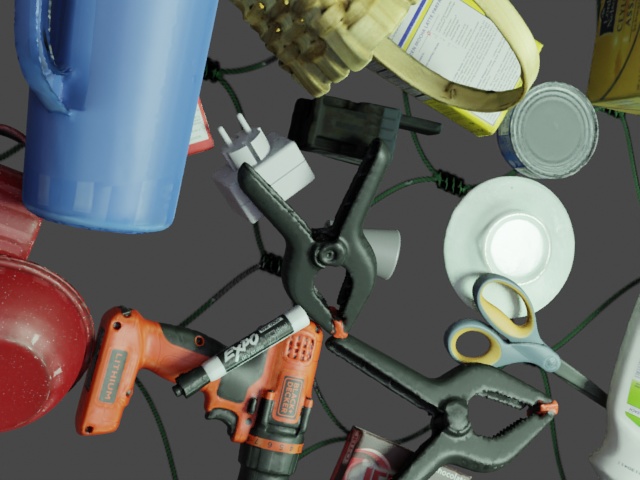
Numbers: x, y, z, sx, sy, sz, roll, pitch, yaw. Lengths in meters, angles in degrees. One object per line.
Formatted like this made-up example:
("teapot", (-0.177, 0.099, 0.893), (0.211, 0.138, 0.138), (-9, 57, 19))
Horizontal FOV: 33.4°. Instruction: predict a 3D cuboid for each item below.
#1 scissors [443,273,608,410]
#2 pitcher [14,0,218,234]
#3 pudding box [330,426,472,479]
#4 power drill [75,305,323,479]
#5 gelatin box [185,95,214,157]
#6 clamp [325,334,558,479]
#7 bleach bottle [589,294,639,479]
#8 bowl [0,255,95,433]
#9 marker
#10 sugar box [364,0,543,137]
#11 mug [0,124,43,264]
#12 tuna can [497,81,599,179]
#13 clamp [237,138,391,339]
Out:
("scissors", (0.188, 0.116, 0.968), (0.096, 0.016, 0.201), (-38, 111, 2))
("pitcher", (-0.145, -0.131, 0.738), (0.149, 0.145, 0.243), (7, 97, -22))
("pudding box", (0.063, 0.224, 0.927), (0.113, 0.039, 0.090), (25, 85, -16))
("power drill", (-0.099, 0.138, 0.871), (0.187, 0.057, 0.184), (14, 85, -18))
("gelatin box", (-0.134, -0.106, 0.862), (0.073, 0.030, 0.089), (-18, 97, -12))
("clamp", (0.106, 0.164, 0.909), (0.209, 0.036, 0.164), (4, 72, -18))
("bleach bottle", (0.304, 0.130, 0.964), (0.103, 0.068, 0.251), (24, 88, 20))
("bowl", (-0.247, 0.091, 0.791), (0.162, 0.055, 0.162), (-7, 124, -11))
("marker", (-0.063, 0.089, 0.842), (0.121, 0.020, 0.020), (-30, 100, -17))
("sugar box", (0.093, -0.171, 0.914), (0.176, 0.048, 0.093), (30, 84, -11))
("mug", (-0.252, -0.031, 0.805), (0.081, 0.093, 0.117), (21, 79, -21))
("tuna can", (0.202, -0.097, 0.953), (0.086, 0.034, 0.086), (-1, 93, -15))
("clamp", (-0.006, 0.001, 0.860), (0.120, 0.039, 0.171), (0, 113, -3))
